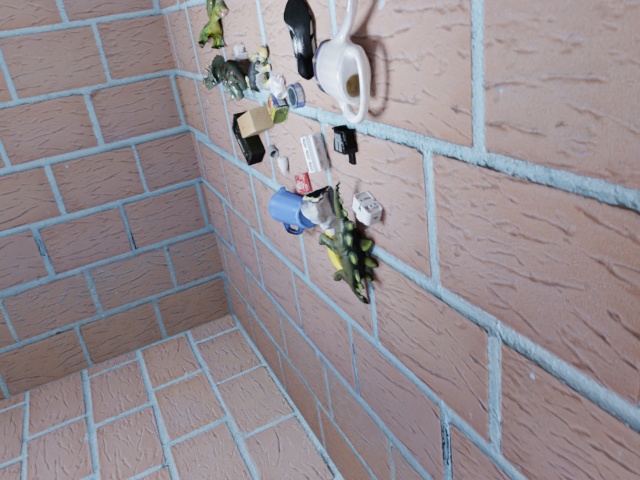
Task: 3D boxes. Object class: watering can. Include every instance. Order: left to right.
[{"bbox_3d":[0.063,-0.476,1.332,0.228,0.104,0.340,42,145,54],"label":"watering can"}]

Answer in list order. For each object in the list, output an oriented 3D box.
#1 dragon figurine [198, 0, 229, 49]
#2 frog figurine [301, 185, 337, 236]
[{"bbox_3d":[-0.504,-1.015,2.378,0.414,0.122,0.240,30,117,58],"label":"dragon figurine"},{"bbox_3d":[0.005,-0.090,1.785,0.140,0.122,0.157,-77,-29,-64],"label":"frog figurine"}]
